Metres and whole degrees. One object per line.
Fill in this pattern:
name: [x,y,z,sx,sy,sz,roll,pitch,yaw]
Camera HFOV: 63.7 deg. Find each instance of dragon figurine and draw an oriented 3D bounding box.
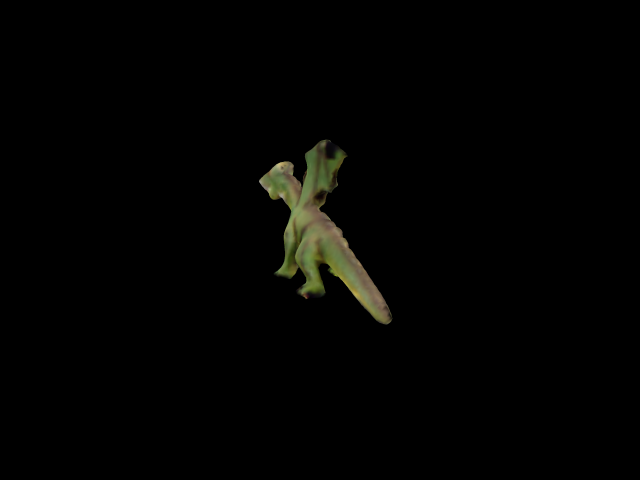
dragon figurine: [0.003,-0.043,0.850,0.123,0.240,0.413,-9,18,-30]
